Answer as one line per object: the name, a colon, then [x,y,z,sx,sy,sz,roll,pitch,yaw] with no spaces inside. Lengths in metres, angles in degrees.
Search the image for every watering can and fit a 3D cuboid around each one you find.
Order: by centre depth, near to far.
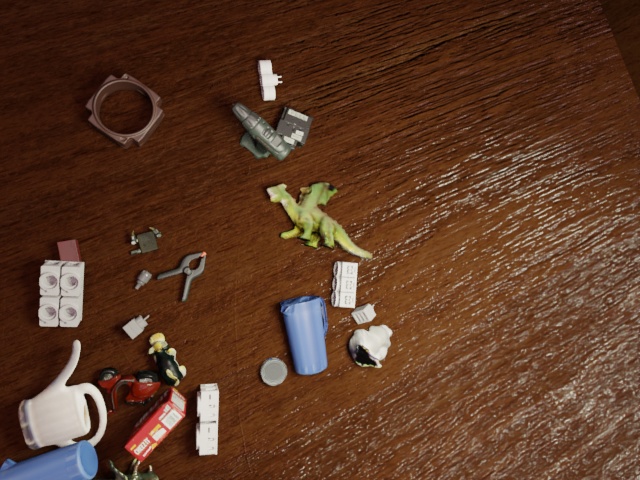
watering can: [-0.751,0.467,1.486,0.225,0.105,0.344,-13,105,-17]

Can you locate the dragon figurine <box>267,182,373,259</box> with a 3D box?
dragon figurine: [0.005,-0.089,1.766,0.409,0.121,0.246,15,73,-14]

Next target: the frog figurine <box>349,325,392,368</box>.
frog figurine: [0.175,0.353,1.779,0.137,0.120,0.163,35,42,-2]
